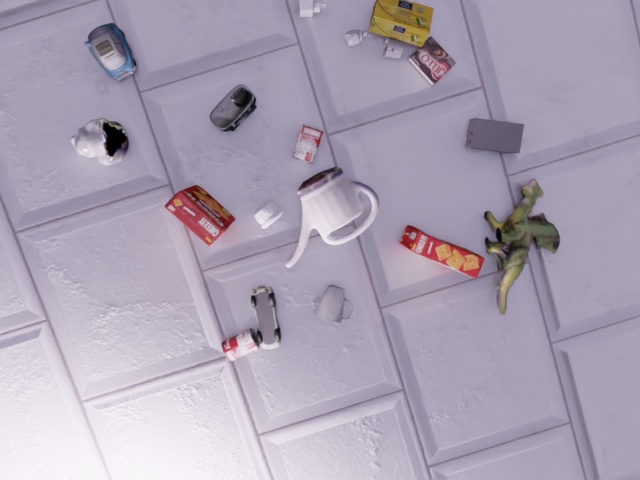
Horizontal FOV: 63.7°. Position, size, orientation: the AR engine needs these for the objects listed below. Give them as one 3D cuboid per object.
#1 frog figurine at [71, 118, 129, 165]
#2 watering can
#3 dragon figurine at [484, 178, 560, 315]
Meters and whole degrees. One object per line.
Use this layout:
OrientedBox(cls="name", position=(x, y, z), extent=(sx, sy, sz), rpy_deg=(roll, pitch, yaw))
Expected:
OrientedBox(cls="frog figurine", position=(-0.646, -0.284, 1.515), extent=(0.158, 0.125, 0.136), rpy_deg=(-11, 110, 36))
OrientedBox(cls="watering can", position=(0.005, -0.078, 1.548), extent=(0.347, 0.104, 0.223), rpy_deg=(-30, 96, 2))
OrientedBox(cls="dragon figurine", position=(0.639, 0.016, 1.591), extent=(0.243, 0.123, 0.407), rpy_deg=(-8, 99, -9))
